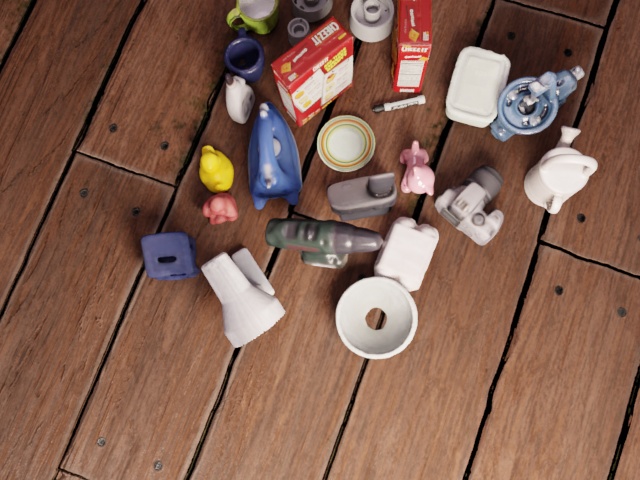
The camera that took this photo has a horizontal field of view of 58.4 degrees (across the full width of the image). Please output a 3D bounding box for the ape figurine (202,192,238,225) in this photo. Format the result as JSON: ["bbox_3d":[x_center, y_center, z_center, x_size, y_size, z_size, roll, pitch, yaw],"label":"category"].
[{"bbox_3d":[-0.217,-0.071,1.243,0.077,0.092,0.076,27,82,8],"label":"ape figurine"}]

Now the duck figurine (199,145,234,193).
[{"bbox_3d":[-0.235,-0.159,1.264,0.077,0.086,0.104,-16,79,1],"label":"duck figurine"}]

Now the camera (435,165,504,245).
[{"bbox_3d":[0.336,-0.084,1.207,0.143,0.101,0.137,42,84,10],"label":"camera"}]

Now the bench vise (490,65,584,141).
[{"bbox_3d":[0.453,-0.313,1.182,0.121,0.220,0.207,37,84,10],"label":"bench vise"}]

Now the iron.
[{"bbox_3d":[-0.110,-0.204,1.236,0.118,0.141,0.258,-7,79,2],"label":"iron"}]

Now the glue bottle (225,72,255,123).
[{"bbox_3d":[-0.181,-0.320,1.246,0.037,0.173,0.078,21,81,8],"label":"glue bottle"}]

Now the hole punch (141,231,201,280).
[{"bbox_3d":[-0.321,0.036,1.230,0.108,0.091,0.101,-6,79,3],"label":"hole punch"}]

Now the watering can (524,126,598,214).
[{"bbox_3d":[0.489,-0.145,1.162,0.101,0.194,0.173,-10,79,2],"label":"watering can"}]

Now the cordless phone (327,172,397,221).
[{"bbox_3d":[0.087,-0.107,1.184,0.147,0.185,0.094,-14,79,1],"label":"cordless phone"}]

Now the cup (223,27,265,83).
[{"bbox_3d":[-0.166,-0.412,1.302,0.091,0.095,0.118,-8,79,2],"label":"cup"}]

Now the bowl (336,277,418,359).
[{"bbox_3d":[0.116,0.163,1.188,0.167,0.075,0.167,-1,79,3],"label":"bowl"}]

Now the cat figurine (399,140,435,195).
[{"bbox_3d":[0.207,-0.149,1.219,0.067,0.118,0.128,-4,79,3],"label":"cat figurine"}]

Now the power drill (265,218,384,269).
[{"bbox_3d":[0.011,0.004,1.156,0.229,0.208,0.076,6,80,5],"label":"power drill"}]

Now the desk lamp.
[{"bbox_3d":[-0.159,0.109,1.144,0.118,0.213,0.203,-34,79,-3],"label":"desk lamp"}]

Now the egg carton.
[{"bbox_3d":[0.181,0.029,1.212,0.107,0.069,0.150,21,81,7],"label":"egg carton"}]
